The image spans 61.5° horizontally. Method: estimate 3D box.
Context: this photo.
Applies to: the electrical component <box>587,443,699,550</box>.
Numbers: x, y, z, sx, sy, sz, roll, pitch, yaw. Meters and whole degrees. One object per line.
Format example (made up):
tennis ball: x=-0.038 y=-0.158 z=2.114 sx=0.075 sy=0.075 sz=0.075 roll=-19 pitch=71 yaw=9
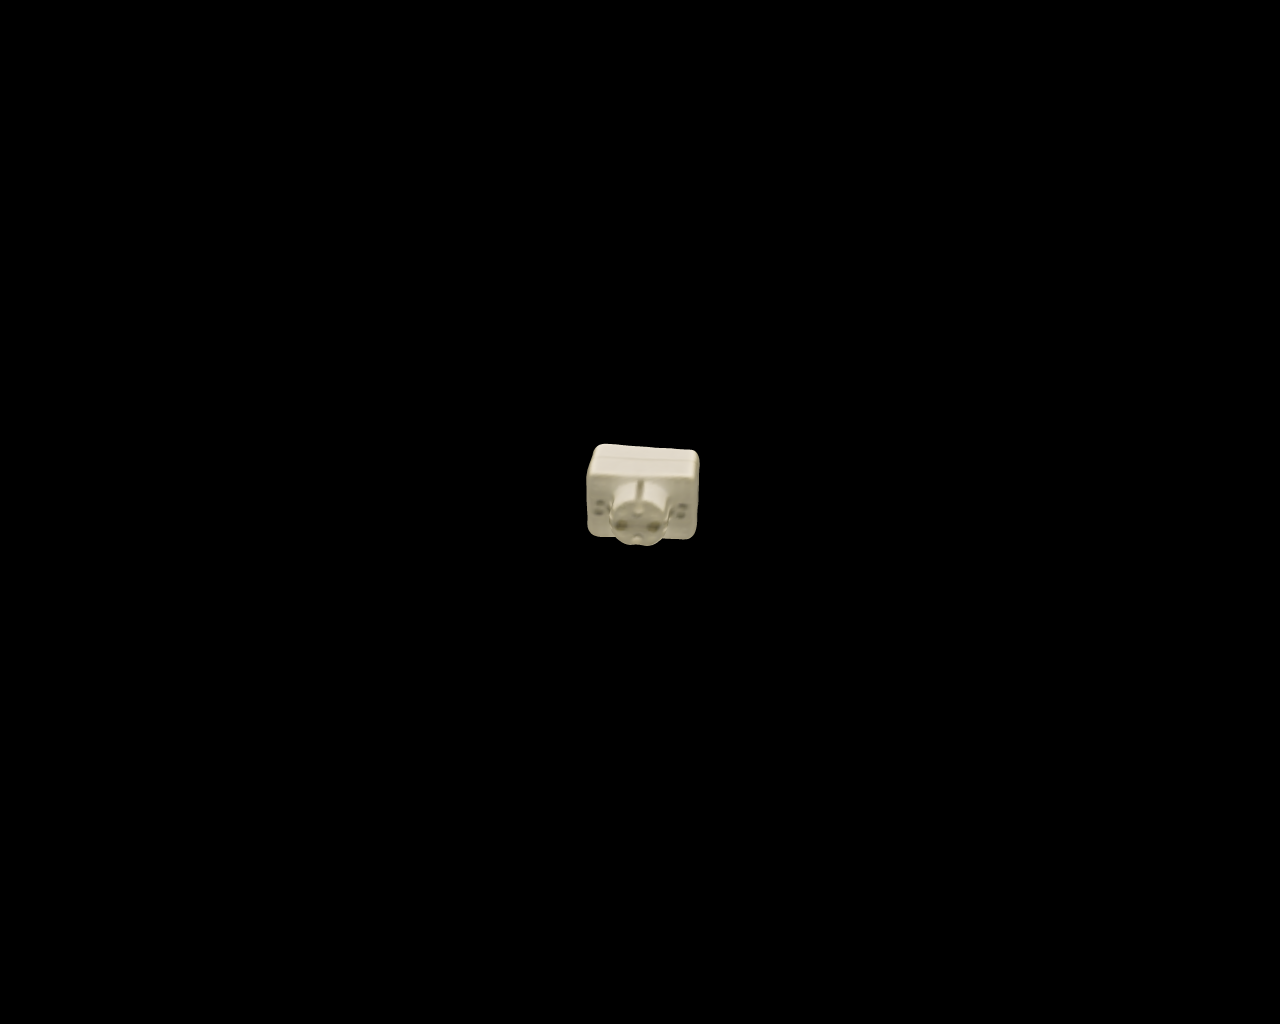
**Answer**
electrical component: x=0.001 y=-0.003 z=0.650 sx=0.066 sy=0.047 sz=0.077 roll=3 pitch=32 yaw=5
